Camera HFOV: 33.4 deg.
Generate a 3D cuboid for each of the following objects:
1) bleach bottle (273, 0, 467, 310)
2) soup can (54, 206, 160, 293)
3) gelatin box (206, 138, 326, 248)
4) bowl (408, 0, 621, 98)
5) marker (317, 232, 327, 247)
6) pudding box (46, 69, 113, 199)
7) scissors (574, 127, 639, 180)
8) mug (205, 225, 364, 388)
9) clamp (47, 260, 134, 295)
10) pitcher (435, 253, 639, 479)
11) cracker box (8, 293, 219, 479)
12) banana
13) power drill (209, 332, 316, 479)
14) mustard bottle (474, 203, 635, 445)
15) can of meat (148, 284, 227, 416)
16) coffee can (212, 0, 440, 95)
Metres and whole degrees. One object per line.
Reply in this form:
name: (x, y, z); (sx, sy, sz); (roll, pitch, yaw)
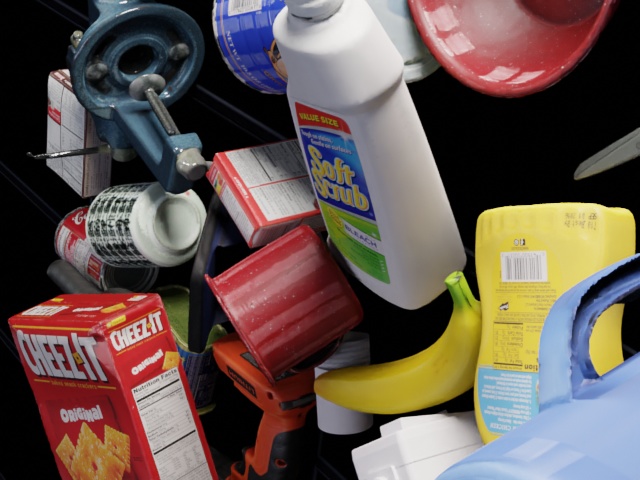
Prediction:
bleach bottle: (0.022, -0.064, 0.641); (0.103, 0.068, 0.250); (38, 162, 38)
soup can: (-0.216, 0.014, 1.082); (0.102, 0.068, 0.068); (30, 123, 44)
gelatin box: (-0.029, -0.037, 0.801); (0.073, 0.089, 0.030); (57, 142, 25)
bowl: (0.118, -0.163, 0.596); (0.162, 0.055, 0.162); (20, 116, 49)
marker: (-0.006, 0.001, 0.839); (0.020, 0.020, 0.121); (-43, 66, 50)
pudding box: (-0.250, -0.112, 1.115); (0.090, 0.039, 0.113); (36, 129, 41)
scissors: (0.200, -0.090, 0.542); (0.202, 0.016, 0.096); (-7, 93, 54)
mug: (-0.018, 0.051, 0.755); (0.093, 0.081, 0.117); (53, 173, 49)
clamp: (-0.205, 0.072, 1.011); (0.172, 0.039, 0.120); (-9, 105, 47)
pitcher: (0.149, 0.104, 0.476); (0.149, 0.242, 0.145); (32, 121, 37)
cracker box: (-0.182, 0.158, 0.947); (0.164, 0.071, 0.214); (-4, 107, 46)
banana: (0.066, 0.083, 0.723); (0.069, 0.037, 0.198); (48, 139, 2)
power drill: (-0.059, 0.176, 0.933); (0.185, 0.057, 0.188); (27, 124, 42)
mustard bottle: (0.132, 0.077, 0.612); (0.096, 0.058, 0.191); (-2, 84, 50)
can of meat: (-0.134, 0.104, 1.009); (0.102, 0.057, 0.084); (44, 131, 37)
coffee can: (0.008, -0.151, 0.705); (0.141, 0.102, 0.103); (5, 104, 53)
